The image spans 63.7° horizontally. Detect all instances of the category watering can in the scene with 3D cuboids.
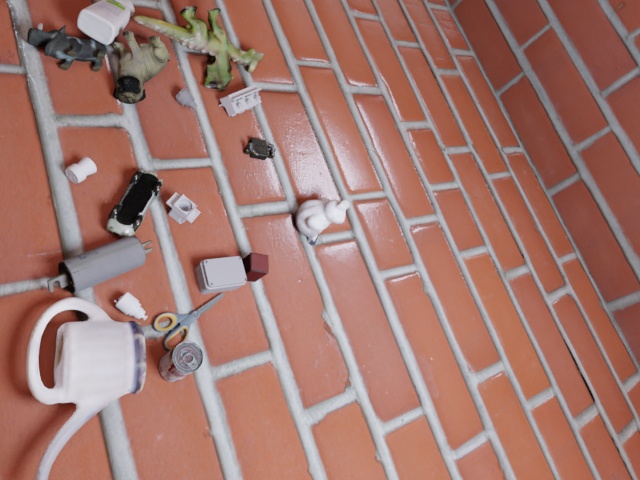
[{"bbox_3d":[-0.454,0.280,1.017,0.224,0.354,0.102,5,-29,-34],"label":"watering can"}]

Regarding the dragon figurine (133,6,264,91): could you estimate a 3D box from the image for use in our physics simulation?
[{"bbox_3d":[-0.352,-0.582,1.597,0.414,0.243,0.121,-21,-4,-41],"label":"dragon figurine"}]

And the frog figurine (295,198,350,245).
[{"bbox_3d":[0.005,-0.076,1.518,0.157,0.122,0.140,-39,8,47],"label":"frog figurine"}]
